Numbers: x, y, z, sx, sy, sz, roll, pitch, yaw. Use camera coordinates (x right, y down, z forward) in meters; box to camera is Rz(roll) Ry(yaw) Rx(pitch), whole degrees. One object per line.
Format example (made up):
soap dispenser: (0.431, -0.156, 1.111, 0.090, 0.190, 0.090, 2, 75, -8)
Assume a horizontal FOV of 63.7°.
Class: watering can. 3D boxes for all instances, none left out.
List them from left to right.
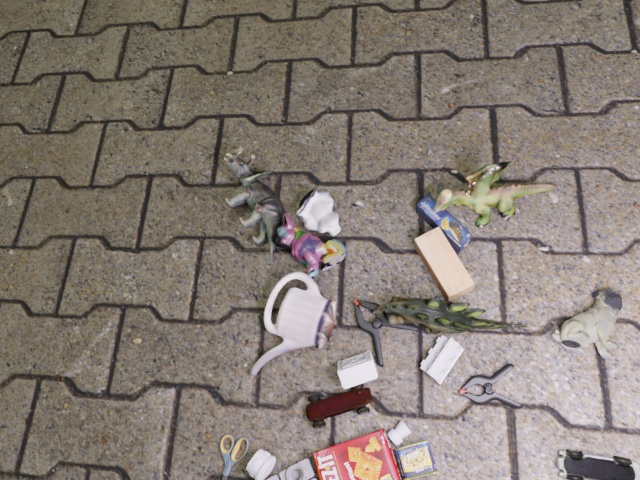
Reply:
watering can: (-0.077, 0.276, 1.590, 0.225, 0.103, 0.350, 15, 82, 15)

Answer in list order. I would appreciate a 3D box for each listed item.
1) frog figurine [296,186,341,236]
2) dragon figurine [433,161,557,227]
frog figurine: (0.005, -0.087, 1.733, 0.158, 0.122, 0.139, 38, 67, -15)
dragon figurine: (0.540, -0.158, 1.579, 0.410, 0.238, 0.124, -20, 63, 4)
